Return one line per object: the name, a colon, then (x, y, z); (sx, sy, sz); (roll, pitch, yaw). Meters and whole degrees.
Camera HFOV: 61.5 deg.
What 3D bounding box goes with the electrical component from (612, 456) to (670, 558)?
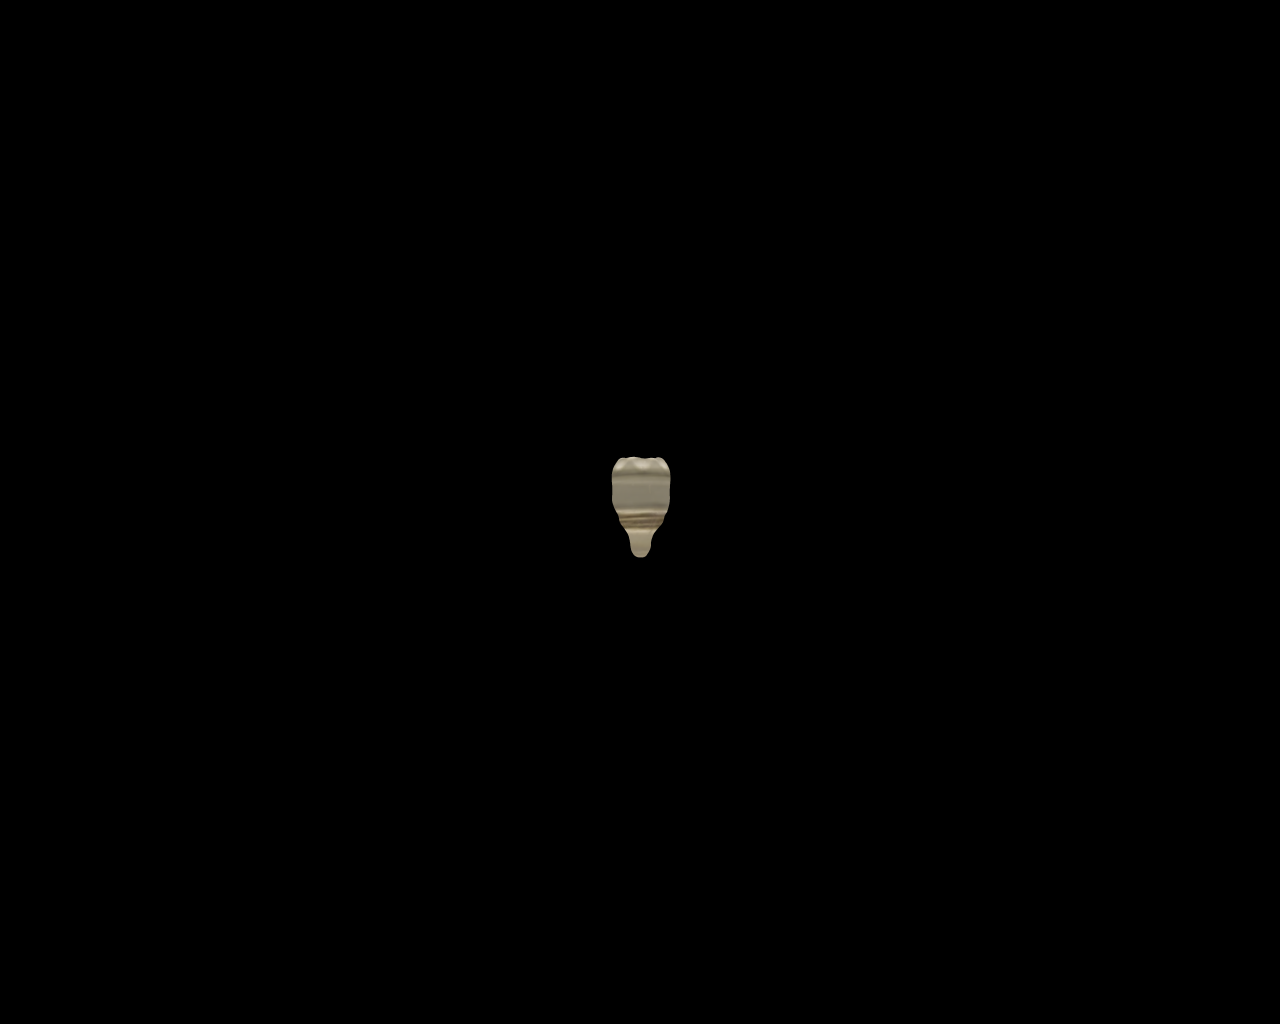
electrical component: (0.001, -0.003, 0.650); (0.035, 0.061, 0.035); (0, -2, 0)
